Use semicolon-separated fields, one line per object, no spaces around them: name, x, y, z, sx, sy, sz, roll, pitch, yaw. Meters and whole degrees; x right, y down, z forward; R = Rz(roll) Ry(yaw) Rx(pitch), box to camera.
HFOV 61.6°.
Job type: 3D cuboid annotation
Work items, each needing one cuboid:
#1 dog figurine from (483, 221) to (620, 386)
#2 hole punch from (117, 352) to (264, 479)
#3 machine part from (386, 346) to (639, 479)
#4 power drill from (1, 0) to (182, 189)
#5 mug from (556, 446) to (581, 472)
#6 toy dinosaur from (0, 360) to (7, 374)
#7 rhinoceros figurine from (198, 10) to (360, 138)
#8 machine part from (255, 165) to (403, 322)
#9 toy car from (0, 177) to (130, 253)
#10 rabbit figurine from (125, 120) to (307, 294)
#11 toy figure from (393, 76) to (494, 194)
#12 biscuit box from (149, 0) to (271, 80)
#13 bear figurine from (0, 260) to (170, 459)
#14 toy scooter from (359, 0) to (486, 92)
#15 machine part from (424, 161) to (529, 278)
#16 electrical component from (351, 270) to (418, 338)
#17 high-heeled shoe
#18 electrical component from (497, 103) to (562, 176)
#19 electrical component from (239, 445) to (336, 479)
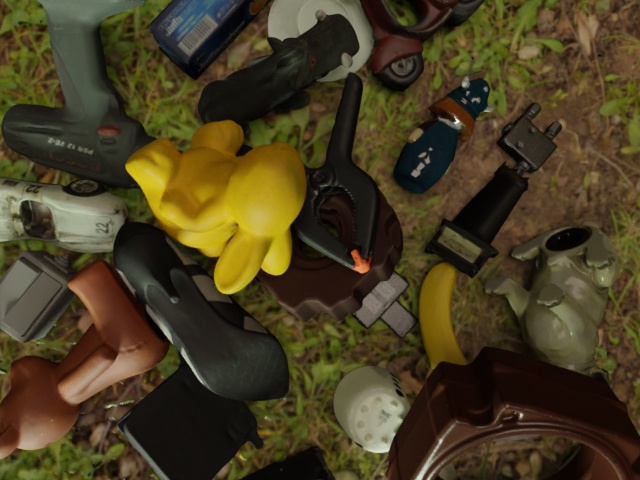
dog figurine;0.301;0.094;0.625;0.172;0.121;0.190;-36;110;-10
hole punch;-0.146;0.203;0.588;0.142;0.092;0.116;49;54;1
machine part;0.180;0.214;0.508;0.201;0.087;0.200;19;116;-5
power drill;-0.219;-0.157;0.571;0.232;0.086;0.207;6;118;2
mug;0.336;0.282;0.618;0.109;0.081;0.107;44;76;3
toy dinosaur;-0.470;-0.049;0.506;0.105;0.198;0.471;-35;91;-6
rhinoceros figurine;-0.048;-0.182;0.589;0.190;0.112;0.073;-28;90;4
machine part;-0.001;-0.002;0.584;0.179;0.056;0.179;-4;70;12
toy car;-0.308;-0.030;0.575;0.202;0.056;0.073;7;127;-5
rabbit figurine;-0.081;-0.035;0.497;0.122;0.173;0.162;-17;99;-47
toy figure;0.144;-0.127;0.630;0.058;0.064;0.154;30;79;34
biscuit box;-0.102;-0.281;0.614;0.059;0.063;0.202;42;86;-2
bear figurine;-0.261;0.124;0.560;0.196;0.120;0.132;-31;87;0
toy scooter;0.103;-0.278;0.622;0.135;0.075;0.184;42;88;-10
machine part;0.190;-0.026;0.626;0.084;0.039;0.139;31;82;35
electrical component;0.064;0.066;0.621;0.075;0.048;0.119;-42;90;-4
high-heeled shoe;-0.128;0.082;0.586;0.086;0.145;0.248;-41;131;-11
electrical component;0.251;-0.118;0.656;0.063;0.021;0.094;40;86;-2
electrical component;-0.046;0.283;0.568;0.134;0.115;0.058;-25;88;-7
